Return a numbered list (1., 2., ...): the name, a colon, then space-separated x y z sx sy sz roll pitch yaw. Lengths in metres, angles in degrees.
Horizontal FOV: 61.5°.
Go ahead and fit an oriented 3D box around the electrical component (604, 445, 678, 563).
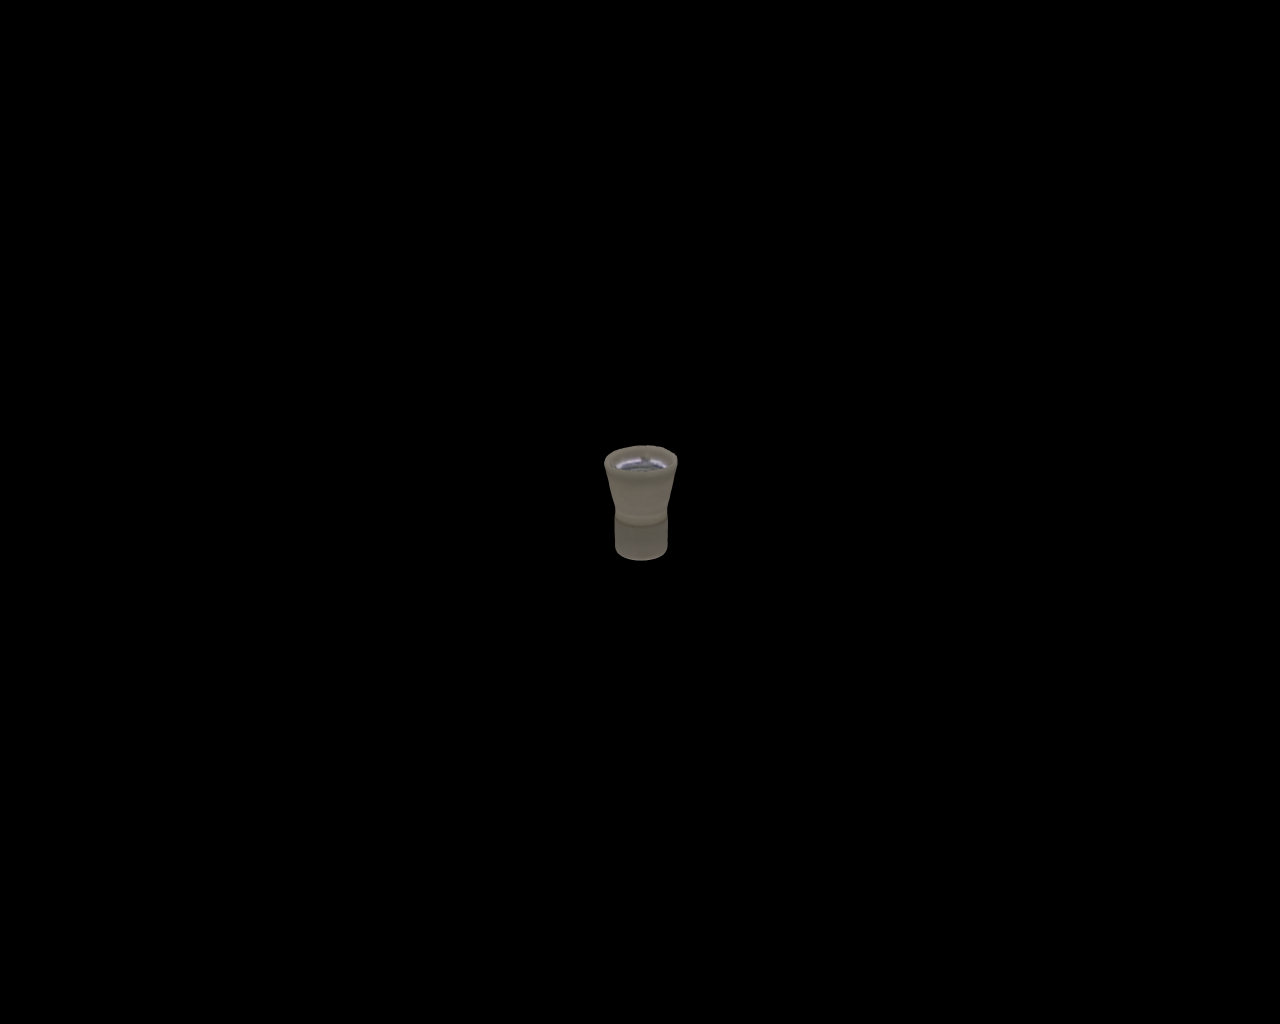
1. electrical component: 0.001 -0.003 0.650 0.044 0.065 0.044 0 24 0
